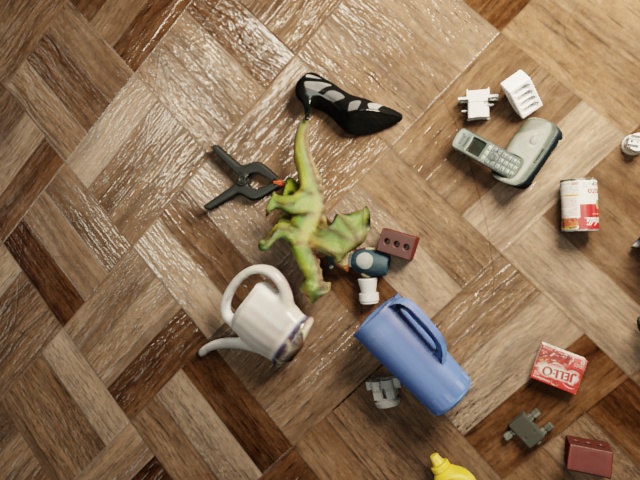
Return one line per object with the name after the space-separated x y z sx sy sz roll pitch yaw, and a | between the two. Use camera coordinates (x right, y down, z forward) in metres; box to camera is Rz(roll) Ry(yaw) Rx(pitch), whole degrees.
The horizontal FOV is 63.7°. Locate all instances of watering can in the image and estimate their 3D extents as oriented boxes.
-0.151 0.213 1.218 0.225 0.341 0.105 38 29 9 | watering can

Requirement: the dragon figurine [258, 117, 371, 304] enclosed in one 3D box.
0.004 -0.058 1.152 0.244 0.408 0.122 17 7 21 | dragon figurine

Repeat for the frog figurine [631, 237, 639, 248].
0.677 0.013 0.929 0.161 0.138 0.120 41 -7 26 | frog figurine
